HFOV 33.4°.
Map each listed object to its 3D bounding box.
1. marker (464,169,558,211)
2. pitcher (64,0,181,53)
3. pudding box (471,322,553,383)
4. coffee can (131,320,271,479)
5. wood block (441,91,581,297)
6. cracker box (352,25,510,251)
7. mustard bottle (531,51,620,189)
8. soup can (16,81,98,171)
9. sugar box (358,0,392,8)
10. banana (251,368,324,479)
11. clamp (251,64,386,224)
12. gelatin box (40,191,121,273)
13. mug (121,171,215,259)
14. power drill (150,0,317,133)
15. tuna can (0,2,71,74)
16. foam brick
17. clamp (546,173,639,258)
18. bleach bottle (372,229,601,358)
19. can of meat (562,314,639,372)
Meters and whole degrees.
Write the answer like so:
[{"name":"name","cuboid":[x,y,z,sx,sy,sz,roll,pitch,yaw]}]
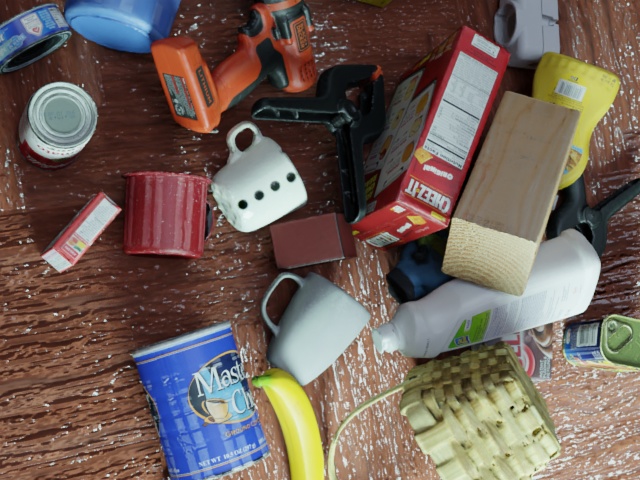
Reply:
[{"name":"marker","cuboid":[0.216,-0.061,1.244,0.121,0.020,0.020,18,73,13]},{"name":"pitcher","cuboid":[-0.173,-0.323,1.102,0.144,0.149,0.243,17,79,-18]},{"name":"pudding box","cuboid":[0.222,0.106,1.237,0.090,0.039,0.113,6,79,-19]},{"name":"coffee can","cuboid":[-0.118,0.162,1.064,0.102,0.103,0.140,-17,88,-22]},{"name":"wood block","cuboid":[0.207,-0.052,1.143,0.090,0.091,0.205,18,51,13]},{"name":"cracker box","cuboid":[0.114,-0.105,1.162,0.072,0.164,0.213,26,73,-13]},{"name":"mustard bottle","cuboid":[0.274,-0.118,1.261,0.096,0.058,0.192,23,98,14]},{"name":"soup can","cuboid":[-0.261,-0.112,1.054,0.068,0.102,0.068,4,80,-21]},{"name":"sugar box","cuboid":[0.012,-0.314,1.196,0.176,0.093,0.048,9,79,-19]},{"name":"banana","cuboid":[-0.028,0.206,1.107,0.069,0.037,0.198,-40,122,-43]},{"name":"clamp","cuboid":[0.015,-0.136,1.153,0.164,0.036,0.209,43,44,-19]},{"name":"gelatin box","cuboid":[-0.236,-0.006,1.053,0.030,0.089,0.073,42,70,-12]},{"name":"mug","cuboid":[-0.151,-0.023,1.097,0.117,0.093,0.081,10,81,-56]},{"name":"power drill","cuboid":[-0.085,-0.211,1.109,0.187,0.057,0.184,-38,127,-32]},{"name":"tuna can","cuboid":[-0.292,-0.201,1.065,0.086,0.086,0.034,-32,96,-22]},{"name":"foam brick","cuboid":[-0.007,0.001,1.140,0.078,0.053,0.051,-11,88,18]},{"name":"clamp","cuboid":[0.331,-0.029,1.301,0.120,0.039,0.171,18,79,-12]},{"name":"bleach bottle","cuboid":[0.176,0.068,1.156,0.250,0.102,0.068,-16,48,-17]},{"name":"can of meat","cuboid":[0.350,0.124,1.258,0.102,0.084,0.057,12,78,-19]}]
